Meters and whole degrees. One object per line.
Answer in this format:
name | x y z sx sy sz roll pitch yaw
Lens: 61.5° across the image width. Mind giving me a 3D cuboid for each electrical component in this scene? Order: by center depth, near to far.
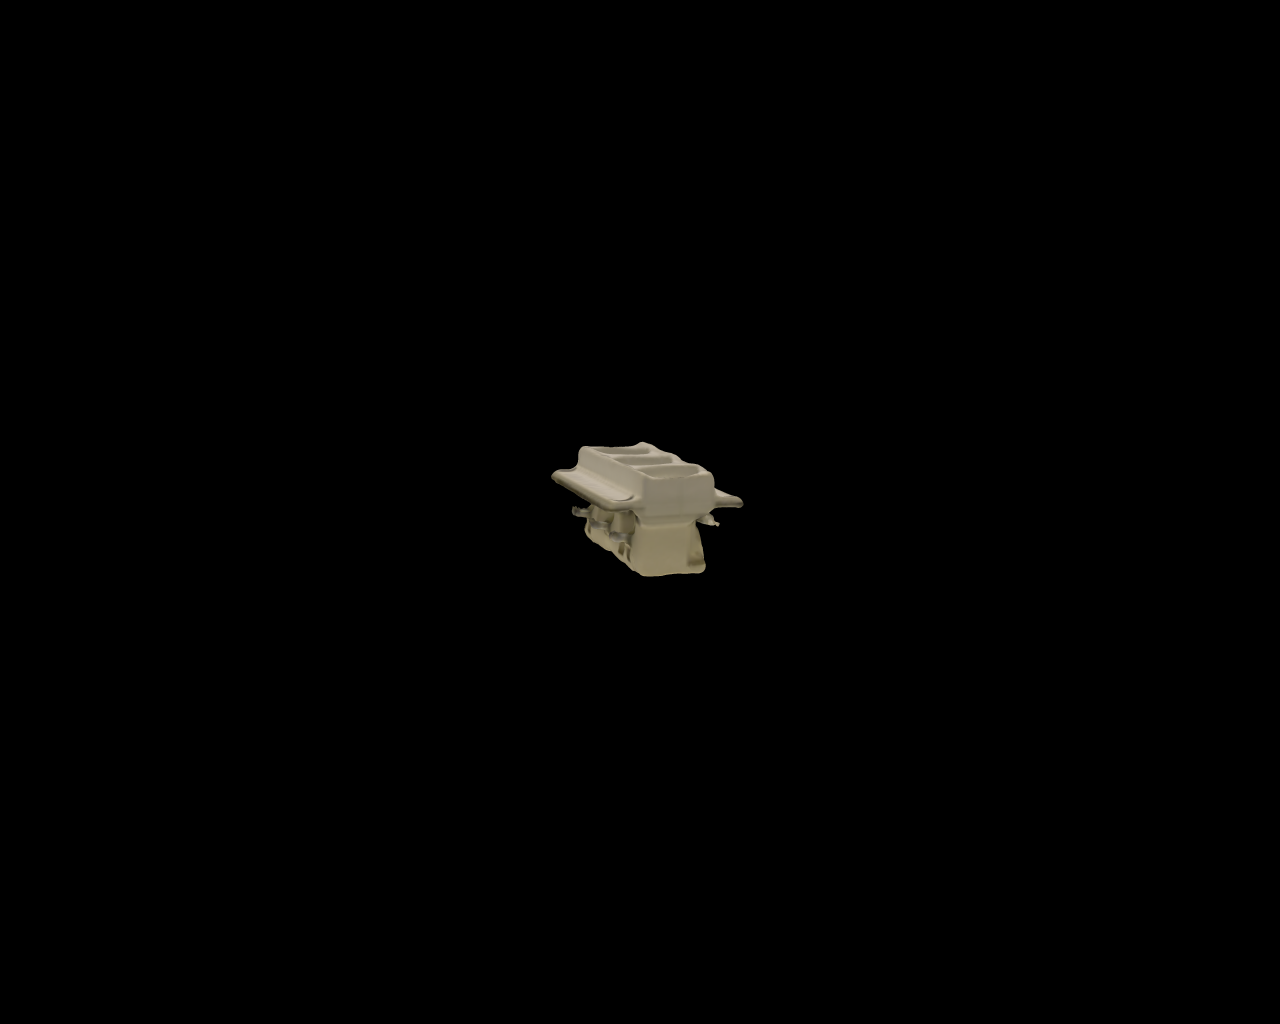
electrical component | 0.001 -0.003 0.650 0.079 0.063 0.121 -4 13 -19
